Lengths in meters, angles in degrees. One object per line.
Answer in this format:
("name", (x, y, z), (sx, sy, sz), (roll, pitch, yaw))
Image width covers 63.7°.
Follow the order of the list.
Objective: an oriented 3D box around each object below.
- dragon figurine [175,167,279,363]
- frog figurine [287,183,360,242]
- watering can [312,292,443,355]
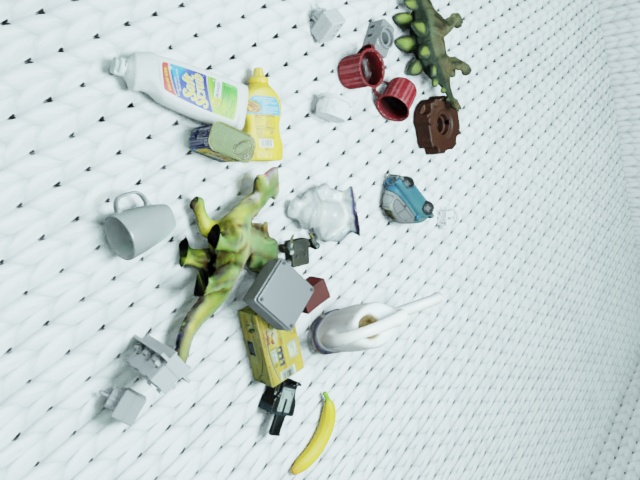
("dragon figurine", (-0.162, 0.047, 1.035), (0.242, 0.123, 0.409), (9, 95, -51))
("frog figurine", (0.004, -0.060, 1.193), (0.159, 0.124, 0.135), (-6, 109, -7))
("watering can", (0.125, 0.195, 1.222), (0.350, 0.222, 0.104), (-13, 85, -42))
